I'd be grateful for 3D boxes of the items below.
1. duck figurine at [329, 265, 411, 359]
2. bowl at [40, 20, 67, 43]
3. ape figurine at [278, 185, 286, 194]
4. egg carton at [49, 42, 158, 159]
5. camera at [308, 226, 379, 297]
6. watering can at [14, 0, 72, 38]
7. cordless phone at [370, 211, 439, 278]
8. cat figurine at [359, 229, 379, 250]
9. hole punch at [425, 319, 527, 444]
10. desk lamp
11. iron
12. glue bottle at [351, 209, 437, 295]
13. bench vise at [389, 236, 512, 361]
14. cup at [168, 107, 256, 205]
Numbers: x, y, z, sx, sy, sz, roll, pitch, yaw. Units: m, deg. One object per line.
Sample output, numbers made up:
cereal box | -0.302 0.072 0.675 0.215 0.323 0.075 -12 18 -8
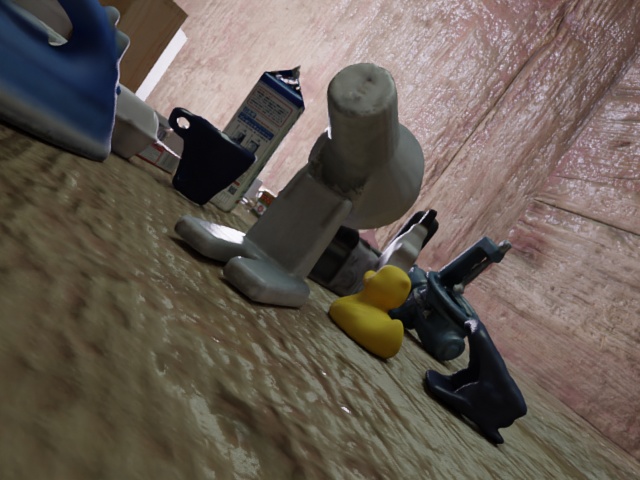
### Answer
duck figurine | 0.064 0.069 0.608 0.078 0.086 0.104 34 3 -28
bowl | -0.381 -0.249 0.652 0.167 0.074 0.167 36 3 -2
ape figurine | -0.080 -0.079 1.229 0.076 0.092 0.077 35 3 -12
egg carton | -0.260 -0.158 0.655 0.107 0.069 0.151 38 4 37
camera | 0.008 0.003 0.850 0.144 0.101 0.136 34 4 -35
watering can | -0.378 -0.328 0.773 0.101 0.194 0.173 35 3 -5
cordless phone | 0.102 0.012 0.959 0.148 0.185 0.094 34 3 -23
cat figurine | 0.093 0.029 1.230 0.067 0.117 0.128 37 3 24
hole punch | 0.175 0.145 0.607 0.101 0.091 0.109 36 3 8
desk lamp | 0.006 -0.047 0.531 0.117 0.213 0.204 37 3 17
iron | -0.237 -0.173 0.459 0.118 0.141 0.259 38 3 32
glue bottle | 0.099 0.031 0.748 0.037 0.173 0.078 35 3 -7
bench vise | 0.208 0.067 0.961 0.206 0.219 0.122 38 4 41
cup | -0.152 -0.100 0.716 0.118 0.095 0.091 35 3 -22
